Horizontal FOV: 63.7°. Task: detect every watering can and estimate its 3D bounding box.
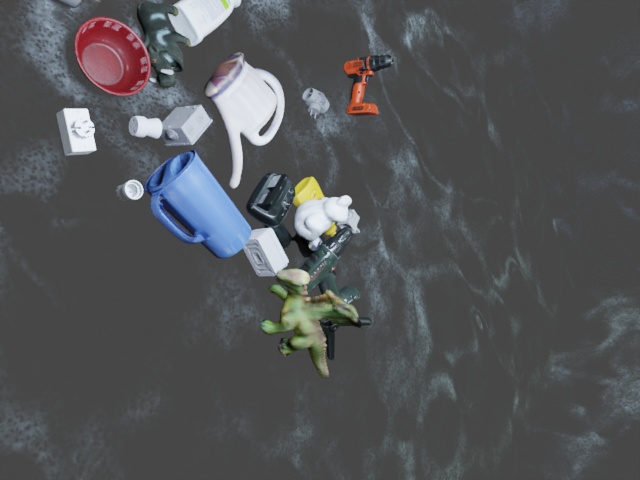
[{"bbox_3d":[-0.198,-0.315,1.279,0.221,0.103,0.355,46,51,-32],"label":"watering can"}]

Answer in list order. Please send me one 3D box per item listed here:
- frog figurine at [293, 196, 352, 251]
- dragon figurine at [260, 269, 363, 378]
[{"bbox_3d":[0.004,-0.069,1.362,0.123,0.156,0.140,41,44,1],"label":"frog figurine"},{"bbox_3d":[-0.004,0.215,1.306,0.404,0.241,0.125,53,44,-26],"label":"dragon figurine"}]
